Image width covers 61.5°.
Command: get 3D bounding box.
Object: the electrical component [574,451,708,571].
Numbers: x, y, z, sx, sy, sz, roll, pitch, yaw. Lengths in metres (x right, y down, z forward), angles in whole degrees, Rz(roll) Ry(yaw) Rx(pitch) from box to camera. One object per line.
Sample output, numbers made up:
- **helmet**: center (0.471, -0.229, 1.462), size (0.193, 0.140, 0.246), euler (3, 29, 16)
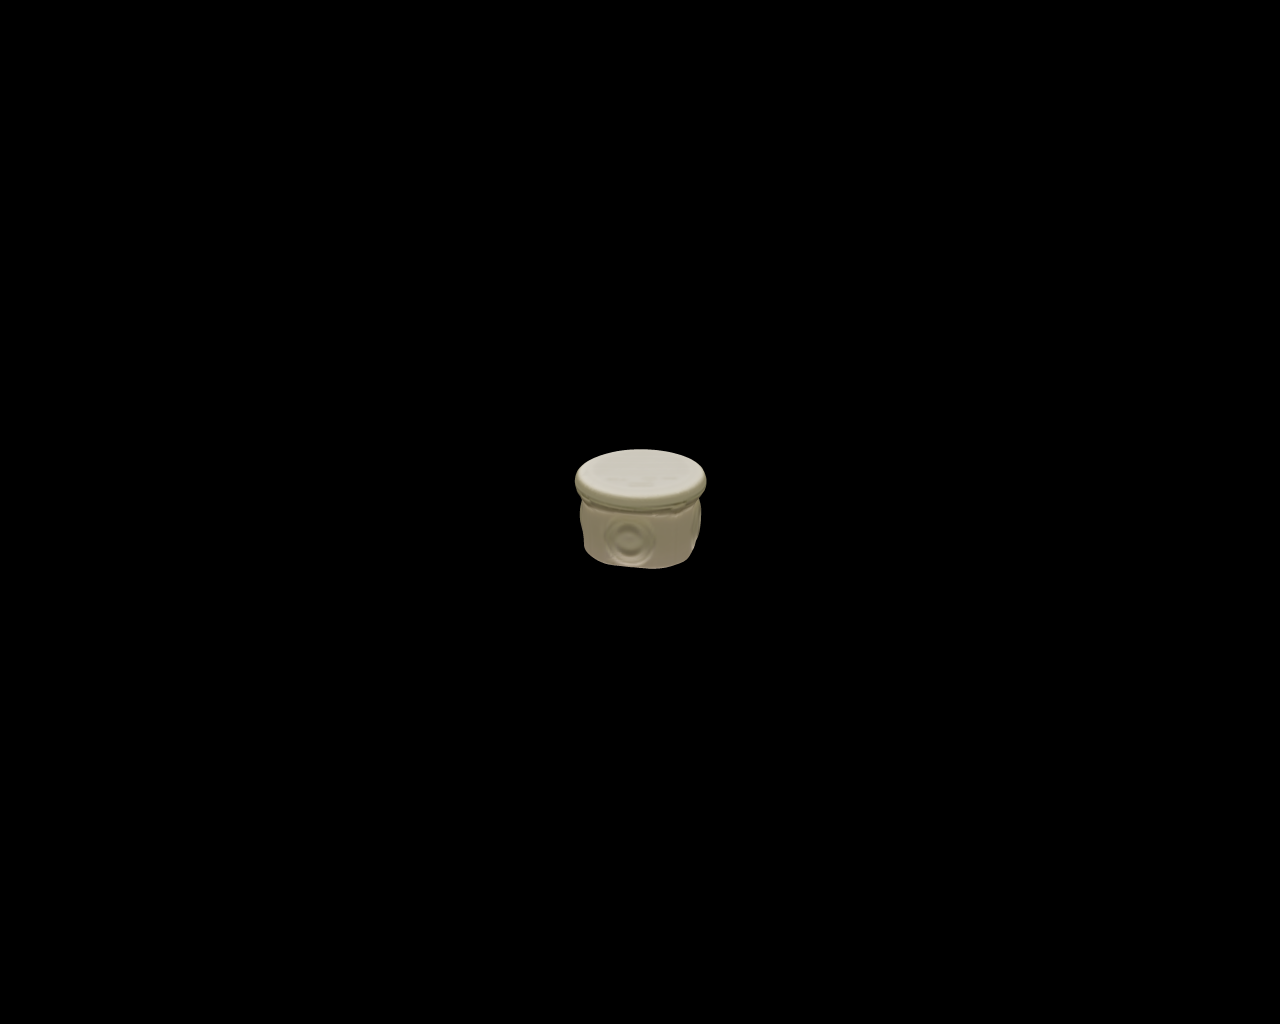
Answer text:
- **electrical component**: center (0.001, -0.003, 0.650), size (0.080, 0.050, 0.080), euler (0, 24, 0)
